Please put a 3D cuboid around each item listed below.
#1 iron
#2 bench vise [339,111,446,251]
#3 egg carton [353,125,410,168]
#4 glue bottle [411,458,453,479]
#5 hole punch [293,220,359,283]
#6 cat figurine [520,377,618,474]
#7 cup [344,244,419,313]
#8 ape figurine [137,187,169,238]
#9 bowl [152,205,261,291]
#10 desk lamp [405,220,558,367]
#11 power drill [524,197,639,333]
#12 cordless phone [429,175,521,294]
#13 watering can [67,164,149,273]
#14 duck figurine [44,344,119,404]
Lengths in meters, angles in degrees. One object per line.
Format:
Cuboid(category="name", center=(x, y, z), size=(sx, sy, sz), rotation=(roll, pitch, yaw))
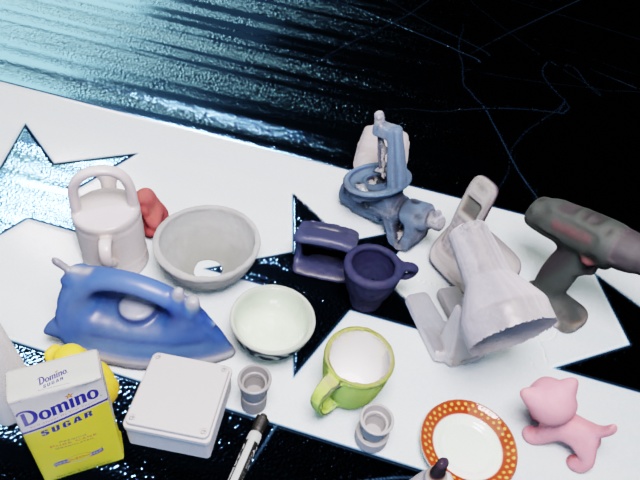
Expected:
Cuboid(category="iron", center=(-0.242, 0.093, 0.786), size=(0.258, 0.141, 0.118), rotation=(10, 44, 2))
Cuboid(category="bench vise", center=(0.135, -0.106, 0.988), size=(0.207, 0.220, 0.122), rotation=(22, 46, 14))
Cuboid(category="egg carton", center=(0.125, -0.173, 1.161), size=(0.107, 0.069, 0.150), rotation=(11, 45, 2))
Cuboid(category="glue bottle", center=(0.116, 0.281, 0.629), size=(0.078, 0.173, 0.037), rotation=(-7, 46, -15))
Cuboid(category="hole punch", center=(0.009, 0.003, 0.951), size=(0.108, 0.091, 0.101), rotation=(11, 45, 3))
Cuboid(category="cat figurine", center=(0.321, 0.229, 0.752), size=(0.127, 0.118, 0.067), rotation=(27, 47, 18))
Cuboid(category="cup", center=(0.090, 0.067, 0.896), size=(0.118, 0.095, 0.091), rotation=(-1, 45, -9))
Cuboid(category="ape figurine", center=(-0.291, -0.050, 0.958), size=(0.076, 0.092, 0.077), rotation=(-24, 53, -28))
Cuboid(category="bowl", center=(-0.178, 0.023, 0.914), size=(0.167, 0.075, 0.167), rotation=(4, 45, -4))
Cuboid(category="desk lamp", center=(0.216, 0.090, 0.807), size=(0.118, 0.213, 0.203), rotation=(-9, 47, -17))
Cuboid(category="power drill", center=(0.406, 0.044, 0.886), size=(0.076, 0.208, 0.229), rotation=(-28, 55, -31))
Cuboid(category="cordless phone", center=(0.264, 0.000, 0.926), size=(0.094, 0.185, 0.147), rotation=(-25, 53, -29))
Cuboid(category="watering can", center=(-0.325, -0.040, 0.870), size=(0.101, 0.194, 0.172), rotation=(-23, 52, -28))
Cuboid(category="duck figurine", center=(-0.311, 0.171, 0.737), size=(0.104, 0.086, 0.078), rotation=(25, 47, 16))
